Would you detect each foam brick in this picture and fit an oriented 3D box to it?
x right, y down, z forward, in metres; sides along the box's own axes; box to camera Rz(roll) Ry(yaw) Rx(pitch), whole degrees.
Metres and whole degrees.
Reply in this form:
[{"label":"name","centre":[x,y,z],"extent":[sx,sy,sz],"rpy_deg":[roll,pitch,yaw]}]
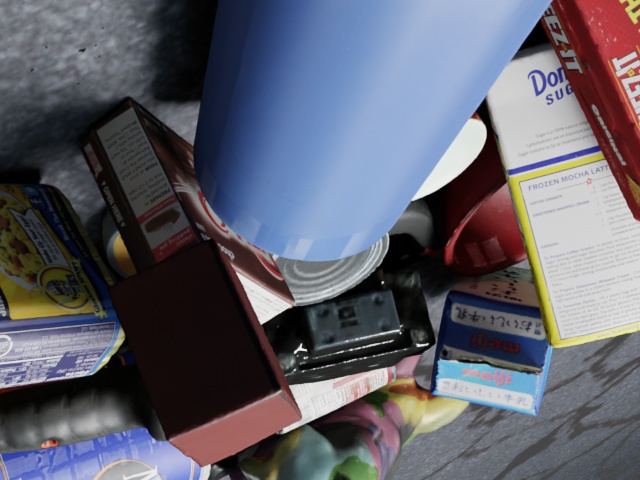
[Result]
[{"label":"foam brick","centre":[-0.049,0.050,0.462],"extent":[0.051,0.078,0.053],"rpy_deg":[-26,154,-2]}]

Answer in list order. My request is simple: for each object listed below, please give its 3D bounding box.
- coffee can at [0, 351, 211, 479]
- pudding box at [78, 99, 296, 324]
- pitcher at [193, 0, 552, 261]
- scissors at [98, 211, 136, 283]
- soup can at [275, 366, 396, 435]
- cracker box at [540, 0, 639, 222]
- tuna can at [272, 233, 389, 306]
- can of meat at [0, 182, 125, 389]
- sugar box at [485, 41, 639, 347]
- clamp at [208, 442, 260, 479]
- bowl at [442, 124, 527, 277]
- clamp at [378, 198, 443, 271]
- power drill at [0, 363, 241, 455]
[{"label":"coffee can","centre":[-0.154,0.132,0.677],"extent":[0.140,0.103,0.103],"rpy_deg":[-13,150,-32]},{"label":"pudding box","centre":[-0.064,-0.008,0.535],"extent":[0.039,0.090,0.113],"rpy_deg":[-35,154,11]},{"label":"pitcher","centre":[0.025,-0.102,0.438],"extent":[0.149,0.145,0.243],"rpy_deg":[-5,150,-21]},{"label":"scissors","centre":[-0.116,0.038,0.649],"extent":[0.096,0.016,0.202],"rpy_deg":[-22,154,-13]},{"label":"soup can","centre":[-0.001,0.100,0.825],"extent":[0.102,0.068,0.068],"rpy_deg":[-23,154,-15]},{"label":"cracker box","centre":[0.234,-0.126,0.557],"extent":[0.213,0.164,0.072],"rpy_deg":[-29,-170,-4]},{"label":"tuna can","centre":[-0.004,0.001,0.617],"extent":[0.086,0.034,0.086],"rpy_deg":[-16,146,-11]},{"label":"can of meat","centre":[-0.147,0.019,0.483],"extent":[0.083,0.102,0.058],"rpy_deg":[-2,141,-49]},{"label":"sugar box","centre":[0.158,-0.031,0.628],"extent":[0.093,0.176,0.048],"rpy_deg":[-15,-171,8]},{"label":"clamp","centre":[-0.084,0.187,0.931],"extent":[0.164,0.036,0.210],"rpy_deg":[-15,148,-38]},{"label":"bowl","centre":[0.142,-0.044,0.733],"extent":[0.162,0.055,0.162],"rpy_deg":[-24,154,-13]},{"label":"clamp","centre":[0.011,0.000,0.693],"extent":[0.120,0.039,0.171],"rpy_deg":[-36,148,27]},{"label":"power drill","centre":[-0.130,0.079,0.581],"extent":[0.187,0.057,0.184],"rpy_deg":[-8,-173,-10]}]
